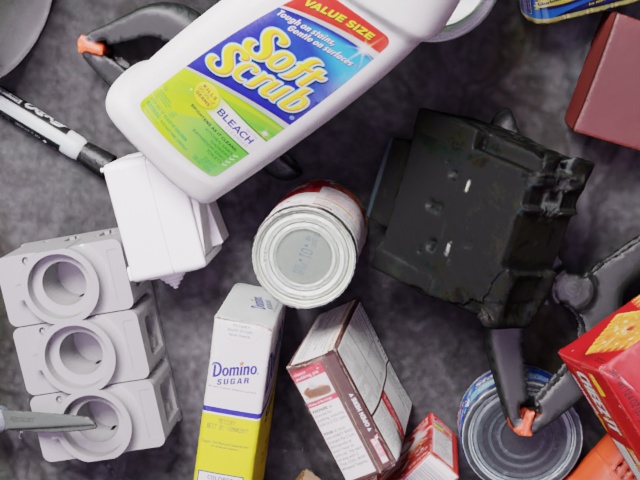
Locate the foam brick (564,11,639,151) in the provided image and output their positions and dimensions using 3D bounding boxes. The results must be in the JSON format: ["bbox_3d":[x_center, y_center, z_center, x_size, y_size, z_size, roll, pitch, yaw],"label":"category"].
[{"bbox_3d":[0.196,-0.101,0.683,0.053,0.051,0.078,19,103,1],"label":"foam brick"}]

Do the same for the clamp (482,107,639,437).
[{"bbox_3d":[0.156,0.024,0.706,0.164,0.036,0.210,26,90,3],"label":"clamp"}]

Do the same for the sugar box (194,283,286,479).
[{"bbox_3d":[-0.056,0.126,0.737,0.048,0.093,0.176,11,103,2],"label":"sugar box"}]

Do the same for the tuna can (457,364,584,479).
[{"bbox_3d":[0.140,0.132,0.747,0.086,0.033,0.086,1,102,5],"label":"tuna can"}]

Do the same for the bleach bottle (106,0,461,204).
[{"bbox_3d":[-0.012,-0.120,0.609,0.102,0.068,0.251,46,128,-13],"label":"bleach bottle"}]

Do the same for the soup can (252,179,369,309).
[{"bbox_3d":[-0.005,0.001,0.700,0.068,0.102,0.068,1,102,6],"label":"soup can"}]

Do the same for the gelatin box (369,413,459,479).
[{"bbox_3d":[0.057,0.171,0.744,0.030,0.073,0.089,42,103,-3],"label":"gelatin box"}]

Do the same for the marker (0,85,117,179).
[{"bbox_3d":[-0.194,-0.079,0.747,0.121,0.020,0.020,32,103,-1],"label":"marker"}]

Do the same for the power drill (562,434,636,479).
[{"bbox_3d":[0.224,0.245,0.749,0.187,0.057,0.184,38,103,-2],"label":"power drill"}]

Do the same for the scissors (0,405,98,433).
[{"bbox_3d":[-0.240,0.110,0.757,0.202,0.016,0.096,-23,86,33],"label":"scissors"}]

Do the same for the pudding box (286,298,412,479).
[{"bbox_3d":[0.023,0.098,0.712,0.039,0.113,0.090,-26,97,13],"label":"pudding box"}]

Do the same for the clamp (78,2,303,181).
[{"bbox_3d":[-0.077,-0.104,0.720,0.171,0.039,0.120,5,97,8],"label":"clamp"}]

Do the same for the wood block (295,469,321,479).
[{"bbox_3d":[0.037,0.273,0.759,0.206,0.090,0.090,39,103,-3],"label":"wood block"}]

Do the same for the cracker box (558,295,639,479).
[{"bbox_3d":[0.285,0.081,0.670,0.213,0.072,0.164,-34,100,-6],"label":"cracker box"}]

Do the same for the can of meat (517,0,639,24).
[{"bbox_3d":[0.164,-0.186,0.648,0.102,0.057,0.084,-12,140,9],"label":"can of meat"}]
